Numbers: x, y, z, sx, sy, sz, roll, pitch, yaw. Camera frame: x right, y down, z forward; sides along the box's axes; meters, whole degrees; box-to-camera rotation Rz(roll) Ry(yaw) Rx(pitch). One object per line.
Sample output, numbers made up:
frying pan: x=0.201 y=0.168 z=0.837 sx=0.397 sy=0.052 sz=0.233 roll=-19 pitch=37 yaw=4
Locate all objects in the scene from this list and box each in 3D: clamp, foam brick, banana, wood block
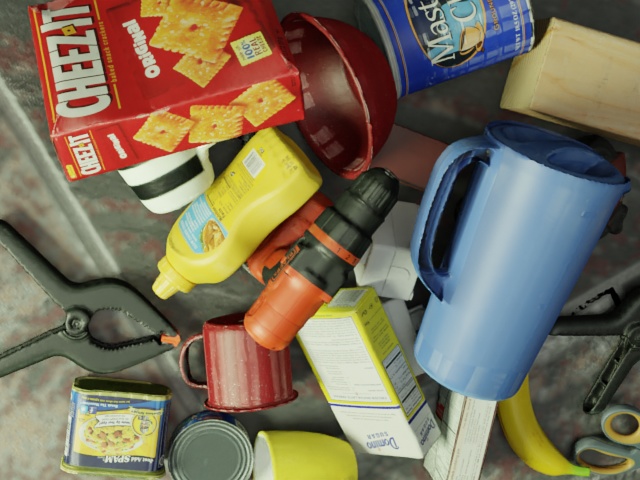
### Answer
clamp: x=0.315 y=0.091 z=1.109 sx=0.171 sy=0.039 sz=0.120 roll=-40 pitch=113 yaw=0
clamp: x=-0.238 y=0.067 z=1.026 sx=0.209 sy=0.036 sz=0.164 roll=5 pitch=98 yaw=-11
foam brick: x=0.080 y=-0.083 z=1.039 sx=0.078 sy=0.053 sz=0.051 roll=20 pitch=96 yaw=-12
banana: x=0.215 y=0.169 z=1.110 sx=0.069 sy=0.037 sz=0.198 roll=-24 pitch=101 yaw=-6
wood block: x=0.295 y=-0.145 z=1.040 sx=0.206 sy=0.091 sz=0.090 roll=14 pitch=97 yaw=-10

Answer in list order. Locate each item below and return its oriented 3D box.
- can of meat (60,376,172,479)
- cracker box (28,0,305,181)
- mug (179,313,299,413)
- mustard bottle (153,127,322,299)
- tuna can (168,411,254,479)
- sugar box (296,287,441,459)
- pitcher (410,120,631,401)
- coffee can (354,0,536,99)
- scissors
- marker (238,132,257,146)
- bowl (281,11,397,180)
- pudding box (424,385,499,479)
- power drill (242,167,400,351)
can of meat: x=-0.197 y=0.183 z=1.043 sx=0.102 sy=0.057 sz=0.084 roll=7 pitch=96 yaw=-10
cracker box: x=-0.137 y=-0.158 z=0.939 sx=0.213 sy=0.164 sz=0.072 roll=-15 pitch=146 yaw=-6
mug: x=-0.081 y=0.116 z=1.037 sx=0.117 sy=0.093 sz=0.081 roll=-3 pitch=96 yaw=18
mustard bottle: x=-0.087 y=-0.017 z=1.002 sx=0.192 sy=0.096 sz=0.058 roll=-45 pitch=131 yaw=9
tuna can: x=-0.110 y=0.216 z=1.072 sx=0.086 sy=0.034 sz=0.086 roll=-1 pitch=100 yaw=-8
sugar box: x=0.043 y=0.130 z=1.039 sx=0.048 sy=0.094 sz=0.176 roll=-46 pitch=120 yaw=-39
pitcher: x=0.164 y=0.020 z=0.972 sx=0.149 sy=0.144 sz=0.243 roll=27 pitch=113 yaw=19
coffee can: x=0.115 y=-0.201 z=0.998 sx=0.140 sy=0.103 sz=0.103 roll=-20 pitch=102 yaw=-5
scissors: x=0.370 y=0.222 z=1.143 sx=0.201 sy=0.016 sz=0.096 roll=5 pitch=116 yaw=-9
marker: x=-0.059 y=-0.149 z=1.024 sx=0.020 sy=0.020 sz=0.121 roll=10 pitch=98 yaw=-10
bowl: x=0.023 y=-0.139 z=0.976 sx=0.055 sy=0.162 sz=0.162 roll=-26 pitch=103 yaw=-21
pudding box: x=0.141 y=0.196 z=1.076 sx=0.039 sy=0.090 sz=0.113 roll=9 pitch=98 yaw=-9
power drill: x=-0.006 y=0.001 z=0.972 sx=0.057 sy=0.188 sz=0.184 roll=39 pitch=94 yaw=-11
